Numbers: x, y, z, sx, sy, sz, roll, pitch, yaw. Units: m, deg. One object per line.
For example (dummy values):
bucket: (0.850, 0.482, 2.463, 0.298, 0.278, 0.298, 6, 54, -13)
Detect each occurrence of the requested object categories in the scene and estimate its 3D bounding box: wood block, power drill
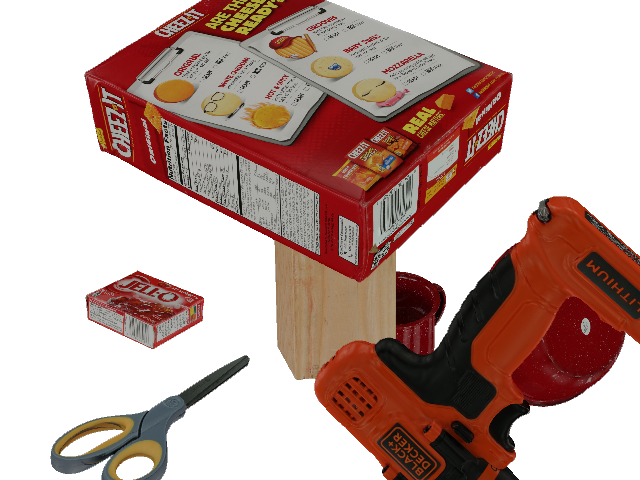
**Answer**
wood block: (0.011, 0.003, 0.905, 0.090, 0.206, 0.091, -3, 13, -11)
power drill: (0.116, 0.084, 0.587, 0.184, 0.188, 0.057, 43, 15, 1)

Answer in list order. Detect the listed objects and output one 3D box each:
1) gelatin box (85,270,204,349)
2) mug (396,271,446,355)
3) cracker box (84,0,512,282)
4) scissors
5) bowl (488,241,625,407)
gelatin box: (-0.169, 0.064, 1.027, 0.089, 0.030, 0.073, 20, 29, 29)
mug: (0.086, 0.086, 1.111, 0.117, 0.081, 0.093, -30, 43, -32)
cracker box: (-0.013, -0.080, 0.677, 0.214, 0.072, 0.164, 26, 48, 26)
scissors: (-0.113, 0.146, 0.845, 0.201, 0.016, 0.096, -18, 35, -35)
bowl: (0.222, 0.075, 0.968, 0.161, 0.162, 0.055, 0, 2, -24)
